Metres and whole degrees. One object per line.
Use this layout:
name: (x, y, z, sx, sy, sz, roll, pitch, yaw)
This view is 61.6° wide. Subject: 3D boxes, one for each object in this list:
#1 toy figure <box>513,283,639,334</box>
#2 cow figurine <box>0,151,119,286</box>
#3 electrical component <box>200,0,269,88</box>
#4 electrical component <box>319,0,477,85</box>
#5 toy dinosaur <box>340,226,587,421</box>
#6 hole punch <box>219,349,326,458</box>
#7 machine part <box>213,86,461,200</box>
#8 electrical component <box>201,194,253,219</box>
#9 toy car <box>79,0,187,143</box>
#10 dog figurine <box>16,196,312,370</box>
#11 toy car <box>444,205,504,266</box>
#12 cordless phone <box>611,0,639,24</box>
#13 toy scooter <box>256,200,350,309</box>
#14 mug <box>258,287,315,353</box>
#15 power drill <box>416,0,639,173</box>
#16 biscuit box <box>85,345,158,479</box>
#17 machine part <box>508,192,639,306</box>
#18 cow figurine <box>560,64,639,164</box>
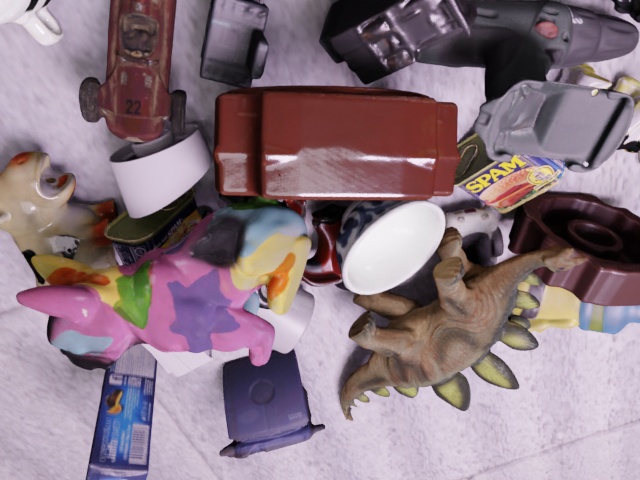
toy figure: (0.328, 0.071, 0.689, 0.180, 0.082, 0.089, 3, 104, 31)
cow figurine: (-0.278, -0.002, 0.563, 0.127, 0.086, 0.194, -9, 125, -12)
electrical component: (-0.075, -0.172, 0.466, 0.048, 0.119, 0.074, 9, 123, -17)
electrical component: (0.064, -0.200, 0.460, 0.134, 0.115, 0.058, -15, 136, 36)
toy dinosaur: (0.131, 0.130, 0.671, 0.198, 0.105, 0.471, 38, 136, -12)
hole punch: (-0.072, 0.216, 0.725, 0.142, 0.116, 0.092, -11, 116, -4)
machine part: (0.006, -0.086, 0.482, 0.201, 0.201, 0.087, -2, 101, -10)
electrical component: (-0.084, -0.020, 0.620, 0.094, 0.021, 0.063, 30, 113, -27)
toy car: (-0.152, -0.185, 0.460, 0.089, 0.053, 0.202, 7, 104, -12)
dog figurine: (-0.137, 0.032, 0.476, 0.219, 0.109, 0.191, 13, 109, -25)
toy car: (0.193, 0.045, 0.694, 0.074, 0.056, 0.201, -10, 127, 3)
cordless phone: (0.336, -0.217, 0.494, 0.184, 0.147, 0.089, 37, 117, -24)
toy scooter: (-0.001, -0.002, 0.607, 0.184, 0.075, 0.135, -11, 111, -25)
mug: (-0.078, 0.087, 0.663, 0.107, 0.081, 0.109, 32, 121, -15)
power drill: (0.202, -0.154, 0.477, 0.232, 0.207, 0.085, 6, 141, -2)
biscuit box: (-0.226, 0.196, 0.624, 0.059, 0.203, 0.062, 12, 121, -20)
machine part: (0.314, 0.007, 0.627, 0.179, 0.179, 0.056, 1, 125, -12)
cow figurine: (0.327, -0.128, 0.599, 0.167, 0.068, 0.098, 14, 125, -15)
